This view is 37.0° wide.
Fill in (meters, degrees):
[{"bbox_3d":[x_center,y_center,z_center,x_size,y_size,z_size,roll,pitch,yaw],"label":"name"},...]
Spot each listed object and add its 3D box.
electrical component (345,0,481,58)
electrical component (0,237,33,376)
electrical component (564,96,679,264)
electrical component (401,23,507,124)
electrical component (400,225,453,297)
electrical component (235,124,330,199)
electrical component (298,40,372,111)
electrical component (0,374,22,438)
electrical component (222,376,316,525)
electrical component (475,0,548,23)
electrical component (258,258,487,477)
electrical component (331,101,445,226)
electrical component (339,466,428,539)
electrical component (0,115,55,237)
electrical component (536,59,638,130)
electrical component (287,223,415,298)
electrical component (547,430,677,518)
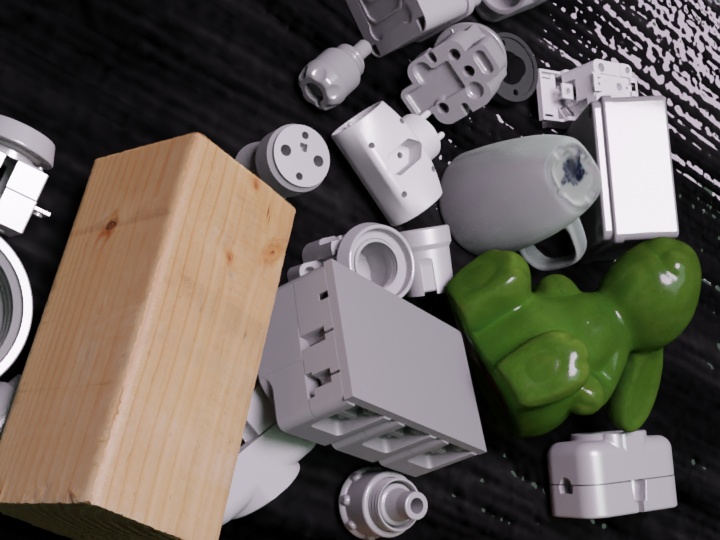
[{"bbox_3d":[0.026,-0.218,0.761,0.057,0.078,0.113,-30,98,-30],"label":"electrical component"},{"bbox_3d":[-0.226,0.020,0.566,0.108,0.060,0.108,6,78,-32],"label":"electrical component"},{"bbox_3d":[0.196,-0.066,0.819,0.056,0.108,0.108,-3,82,-3],"label":"electrical component"},{"bbox_3d":[0.074,-0.146,0.784,0.058,0.078,0.057,54,38,-13],"label":"electrical component"},{"bbox_3d":[0.046,-0.006,0.759,0.040,0.040,0.046,-11,93,-34],"label":"electrical component"},{"bbox_3d":[-0.051,-0.068,0.697,0.045,0.055,0.045,6,78,-32],"label":"electrical component"},{"bbox_3d":[-0.014,-0.139,0.747,0.035,0.035,0.061,52,57,-14],"label":"electrical component"},{"bbox_3d":[-0.186,0.077,0.593,0.078,0.040,0.040,-43,105,-31],"label":"electrical component"},{"bbox_3d":[-0.075,0.110,0.651,0.095,0.054,0.059,-37,102,-32],"label":"electrical component"},{"bbox_3d":[0.126,-0.228,0.815,0.059,0.095,0.053,-27,97,-33],"label":"electrical component"},{"bbox_3d":[0.008,0.067,0.671,0.150,0.062,0.089,30,42,-48],"label":"electrical component"},{"bbox_3d":[0.030,-0.084,0.759,0.079,0.043,0.077,-42,104,-31],"label":"electrical component"},{"bbox_3d":[0.019,0.152,0.699,0.048,0.062,0.048,6,78,-32],"label":"electrical component"},{"bbox_3d":[-0.202,-0.054,0.604,0.066,0.048,0.055,28,75,-26],"label":"electrical component"},{"bbox_3d":[0.181,-0.139,0.855,0.081,0.064,0.042,1,80,-33],"label":"electrical component"},{"bbox_3d":[0.000,0.000,0.717,0.078,0.057,0.058,-13,89,-34],"label":"electrical component"},{"bbox_3d":[0.190,0.152,0.814,0.095,0.054,0.059,1,81,-33],"label":"electrical component"}]
